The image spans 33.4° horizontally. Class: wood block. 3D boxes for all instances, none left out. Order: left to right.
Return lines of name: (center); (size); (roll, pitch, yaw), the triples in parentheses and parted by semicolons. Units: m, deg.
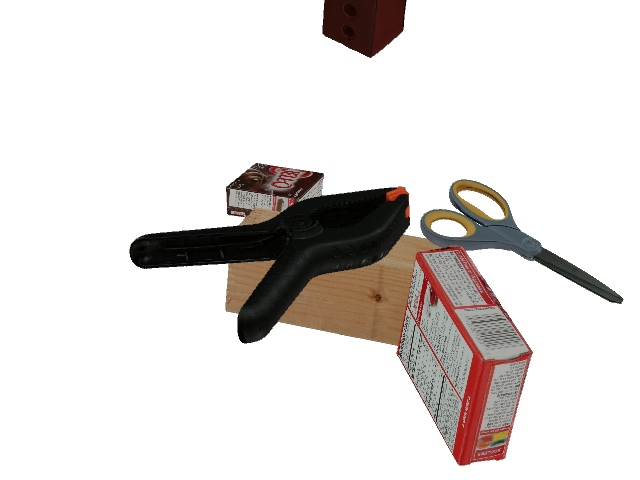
wood block: (0.015, 0.038, 1.097); (0.206, 0.091, 0.090); (11, 22, 10)

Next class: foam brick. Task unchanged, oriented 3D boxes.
foam brick: (0.038, -0.201, 0.878); (0.053, 0.078, 0.051); (29, 55, 21)

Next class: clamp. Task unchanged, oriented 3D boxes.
clamp: (-0.025, 0.001, 0.783); (0.209, 0.036, 0.165); (-25, 33, -36)

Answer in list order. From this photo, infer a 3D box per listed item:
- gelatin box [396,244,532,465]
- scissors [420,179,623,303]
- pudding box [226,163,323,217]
gelatin box: (0.072, 0.057, 0.547); (0.030, 0.073, 0.089); (-6, 37, -16)
scissors: (0.167, 0.010, 0.954); (0.096, 0.016, 0.202); (-23, 46, -18)
pudding box: (-0.053, -0.057, 1.278); (0.090, 0.039, 0.113); (9, 23, 14)
